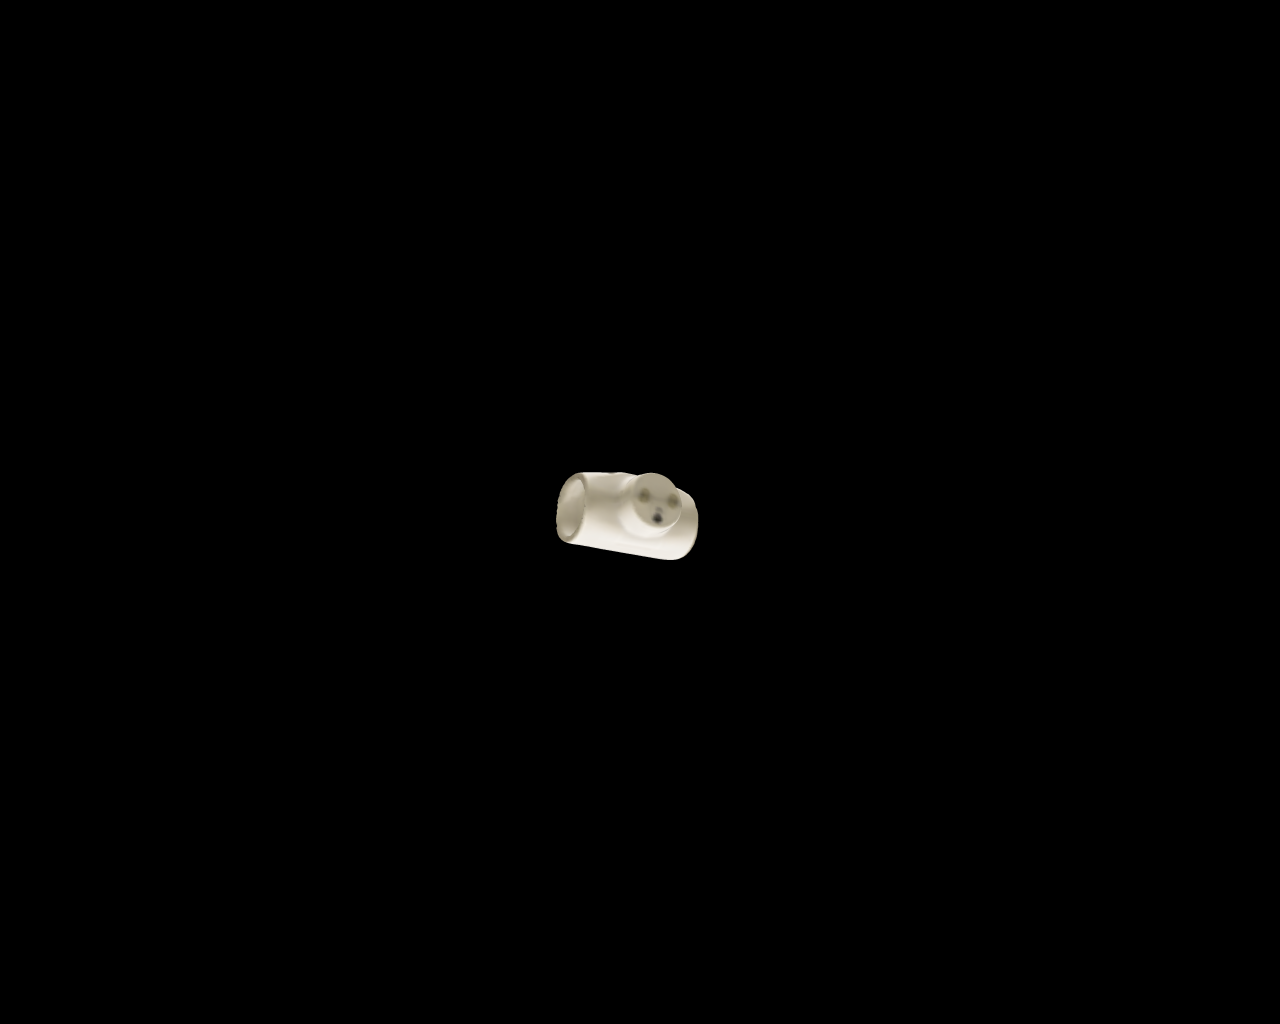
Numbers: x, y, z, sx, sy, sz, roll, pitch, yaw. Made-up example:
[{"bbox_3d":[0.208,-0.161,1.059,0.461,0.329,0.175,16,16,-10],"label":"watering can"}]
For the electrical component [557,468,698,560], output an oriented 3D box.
[{"bbox_3d":[0.001,-0.003,0.650,0.077,0.043,0.079,11,-23,-27],"label":"electrical component"}]
